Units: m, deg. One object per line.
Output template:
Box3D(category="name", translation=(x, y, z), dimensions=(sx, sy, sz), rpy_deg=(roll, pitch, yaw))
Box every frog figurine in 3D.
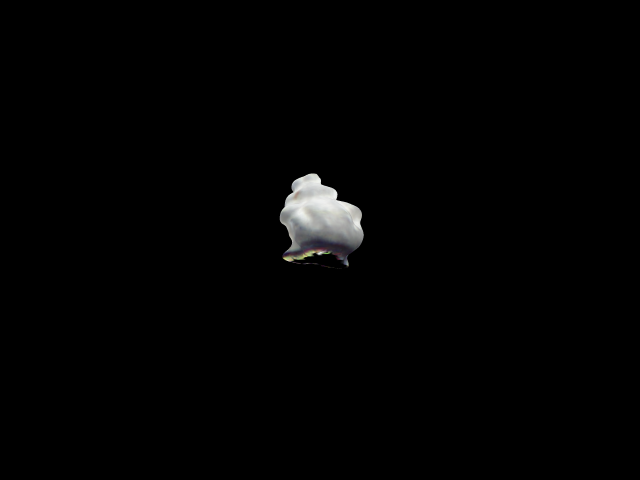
Box3D(category="frog figurine", translation=(0.003, -0.043, 0.850), dimensions=(0.137, 0.162, 0.121), rpy_deg=(1, -18, -3))
